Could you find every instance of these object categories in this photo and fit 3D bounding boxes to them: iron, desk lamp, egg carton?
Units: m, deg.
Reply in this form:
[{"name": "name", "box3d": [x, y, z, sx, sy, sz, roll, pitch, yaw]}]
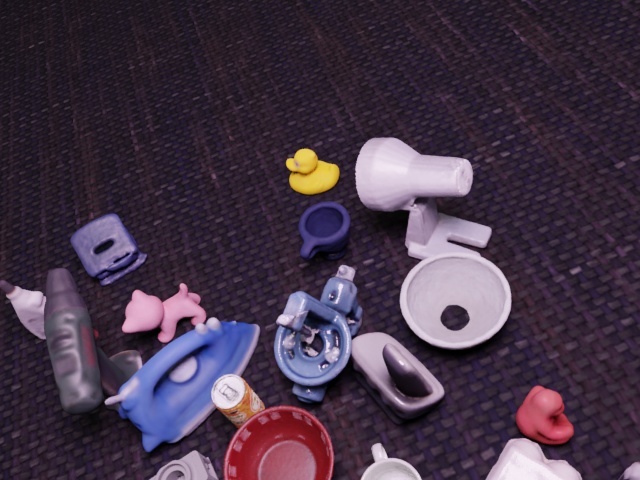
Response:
[{"name": "iron", "box3d": [-0.211, 0.197, 0.902, 0.259, 0.142, 0.118, -44, 56, -17]}, {"name": "desk lamp", "box3d": [0.173, -0.066, 0.943, 0.202, 0.214, 0.118, 17, 61, 25]}, {"name": "egg carton", "box3d": [0.259, 0.335, 0.724, 0.107, 0.069, 0.150, 27, 66, 29]}]

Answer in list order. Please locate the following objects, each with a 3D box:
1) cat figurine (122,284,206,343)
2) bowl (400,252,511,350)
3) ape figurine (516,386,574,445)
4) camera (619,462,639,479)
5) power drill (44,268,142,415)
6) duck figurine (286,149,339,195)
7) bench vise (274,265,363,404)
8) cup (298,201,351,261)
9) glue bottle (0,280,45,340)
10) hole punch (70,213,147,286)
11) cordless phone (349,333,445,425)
[{"name": "cat figurine", "box3d": [-0.276, 0.120, 0.989, 0.128, 0.118, 0.067, -31, 53, -8]}, {"name": "bowl", "box3d": [0.212, 0.105, 0.898, 0.167, 0.075, 0.167, -7, 54, 10]}, {"name": "ape figurine", "box3d": [0.304, 0.231, 0.772, 0.076, 0.092, 0.078, -8, 54, 10]}, {"name": "camera", "box3d": [0.400, 0.349, 0.657, 0.136, 0.101, 0.143, 23, 64, 28]}, {"name": "power drill", "box3d": [-0.363, 0.181, 0.911, 0.075, 0.209, 0.229, -23, 53, -2]}, {"name": "duck figurine", "box3d": [-0.017, -0.143, 1.129, 0.104, 0.086, 0.077, -2, 55, 14]}, {"name": "bench vise", "box3d": [-0.012, 0.115, 0.858, 0.121, 0.220, 0.207, -3, 55, 13]}, {"name": "cup", "box3d": [0.009, 0.004, 1.011, 0.091, 0.095, 0.118, 21, 63, 27]}, {"name": "glue bottle", "box3d": [-0.509, 0.119, 1.016, 0.078, 0.173, 0.037, -15, 53, 4]}, {"name": "hole punch", "box3d": [-0.411, 0.017, 1.115, 0.109, 0.091, 0.100, -33, 54, -9]}, {"name": "cordless phone", "box3d": [0.100, 0.170, 0.811, 0.094, 0.185, 0.147, -40, 55, -14]}]
